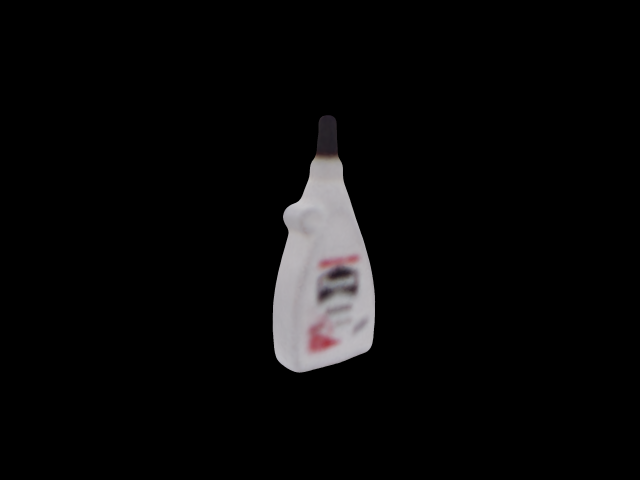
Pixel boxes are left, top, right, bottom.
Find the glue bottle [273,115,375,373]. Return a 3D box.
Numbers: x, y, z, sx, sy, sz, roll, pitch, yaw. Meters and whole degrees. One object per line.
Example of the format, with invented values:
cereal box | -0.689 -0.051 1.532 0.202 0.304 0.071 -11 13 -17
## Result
glue bottle | 0.004 0.001 0.400 0.078 0.173 0.037 -11 17 -38
